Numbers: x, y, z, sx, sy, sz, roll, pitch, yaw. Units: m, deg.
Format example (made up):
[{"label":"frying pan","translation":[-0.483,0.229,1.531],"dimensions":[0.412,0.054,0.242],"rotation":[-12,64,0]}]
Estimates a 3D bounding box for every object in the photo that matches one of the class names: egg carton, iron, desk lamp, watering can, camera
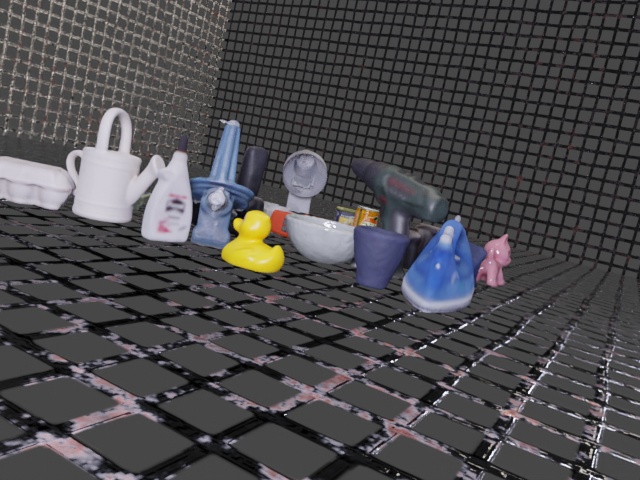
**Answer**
[{"label":"egg carton","translation":[-0.507,-0.100,0.991],"dimensions":[0.150,0.069,0.107],"rotation":[11,7,-17]},{"label":"iron","translation":[0.204,0.030,0.938],"dimensions":[0.118,0.141,0.259],"rotation":[14,7,14]},{"label":"desk lamp","translation":[-0.054,-0.145,1.580],"dimensions":[0.118,0.213,0.203],"rotation":[12,7,-6]},{"label":"watering can","translation":[-0.359,-0.133,1.009],"dimensions":[0.173,0.194,0.100],"rotation":[11,7,-13]},{"label":"camera","translation":[0.240,0.020,1.254],"dimensions":[0.144,0.101,0.136],"rotation":[7,9,-39]}]

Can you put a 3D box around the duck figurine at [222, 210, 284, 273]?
[{"label":"duck figurine","translation":[-0.097,-0.001,0.872],"dimensions":[0.104,0.086,0.078],"rotation":[17,8,32]}]

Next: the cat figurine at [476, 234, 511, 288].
[{"label":"cat figurine","translation":[0.396,0.041,1.302],"dimensions":[0.067,0.118,0.128],"rotation":[16,8,28]}]

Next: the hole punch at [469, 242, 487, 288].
[{"label":"hole punch","translation":[0.267,0.046,1.136],"dimensions":[0.108,0.091,0.101],"rotation":[17,8,29]}]

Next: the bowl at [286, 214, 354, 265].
[{"label":"bowl","translation":[0.010,0.004,1.075],"dimensions":[0.167,0.075,0.167],"rotation":[13,7,-1]}]

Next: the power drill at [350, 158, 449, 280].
[{"label":"power drill","translation":[0.127,-0.040,1.083],"dimensions":[0.228,0.208,0.076],"rotation":[19,9,42]}]

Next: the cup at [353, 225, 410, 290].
[{"label":"cup","translation":[0.090,0.028,0.938],"dimensions":[0.092,0.095,0.117],"rotation":[12,7,-6]}]

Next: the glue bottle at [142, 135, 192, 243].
[{"label":"glue bottle","translation":[-0.235,-0.083,0.923],"dimensions":[0.037,0.173,0.078],"rotation":[18,9,39]}]

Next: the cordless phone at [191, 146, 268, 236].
[{"label":"cordless phone","translation":[-0.178,-0.106,1.160],"dimensions":[0.148,0.185,0.093],"rotation":[6,9,-43]}]

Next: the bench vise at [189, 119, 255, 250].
[{"label":"bench vise","translation":[-0.158,-0.099,0.994],"dimensions":[0.122,0.220,0.206],"rotation":[9,8,-27]}]
